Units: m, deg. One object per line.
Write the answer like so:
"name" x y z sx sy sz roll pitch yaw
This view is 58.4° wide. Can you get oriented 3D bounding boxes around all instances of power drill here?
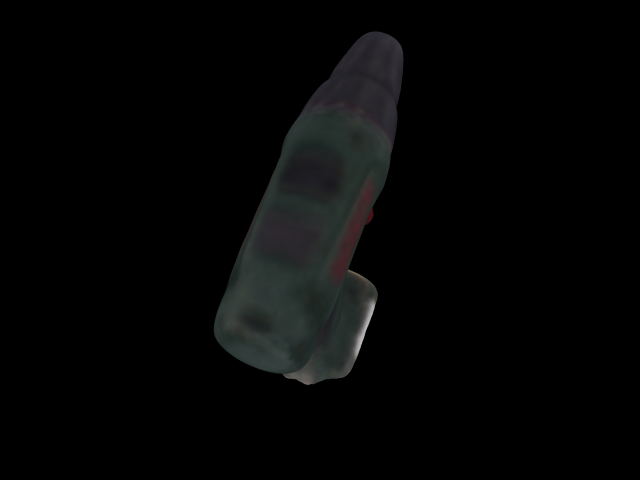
"power drill" 0.004 0.001 0.400 0.075 0.208 0.230 15 54 12
